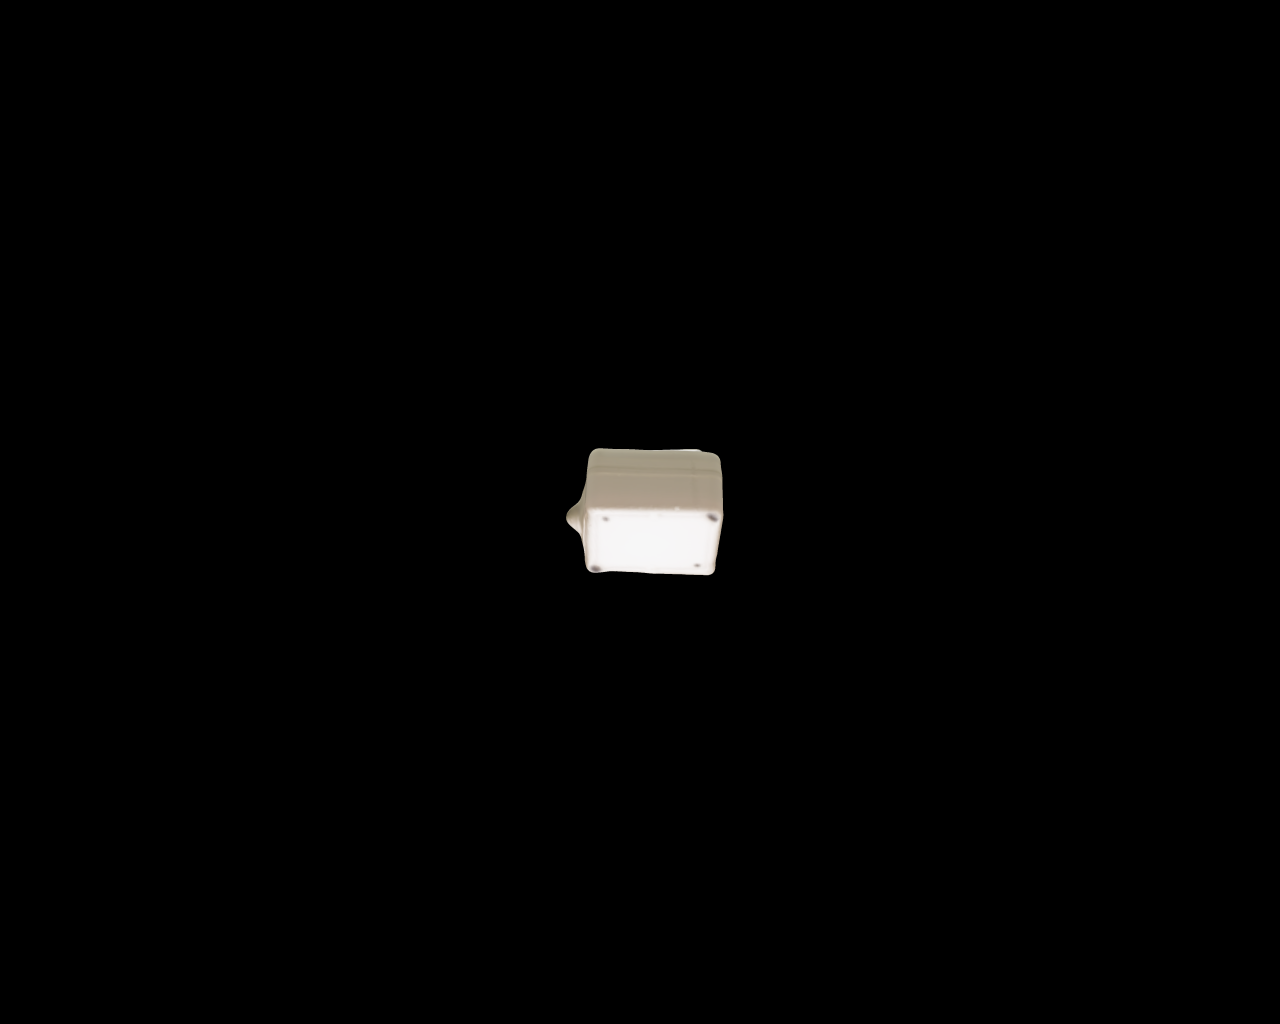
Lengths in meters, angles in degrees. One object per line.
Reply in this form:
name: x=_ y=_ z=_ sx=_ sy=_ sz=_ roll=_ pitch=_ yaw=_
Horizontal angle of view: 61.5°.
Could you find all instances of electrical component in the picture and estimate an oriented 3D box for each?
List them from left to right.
electrical component: x=0.001 y=-0.003 z=0.650 sx=0.096 sy=0.061 sz=0.061 roll=2 pitch=-43 yaw=-2
